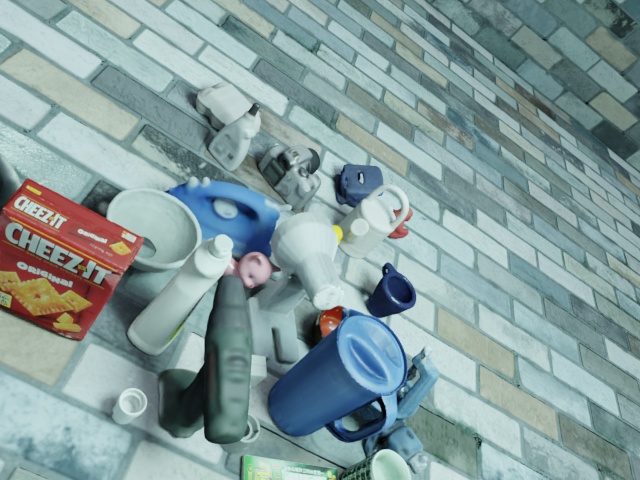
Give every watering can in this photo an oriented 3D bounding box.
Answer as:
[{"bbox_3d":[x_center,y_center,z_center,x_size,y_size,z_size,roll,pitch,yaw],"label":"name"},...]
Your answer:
[{"bbox_3d":[0.122,-0.045,1.291,0.101,0.193,0.173,36,40,-10],"label":"watering can"}]

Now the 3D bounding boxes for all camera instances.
[{"bbox_3d":[-0.044,-0.165,1.325,0.143,0.100,0.137,51,40,7],"label":"camera"}]

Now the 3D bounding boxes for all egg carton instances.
[{"bbox_3d":[-0.209,-0.294,1.319,0.150,0.069,0.107,44,40,0],"label":"egg carton"}]

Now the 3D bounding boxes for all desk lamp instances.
[{"bbox_3d":[-0.039,0.084,1.028,0.118,0.213,0.203,13,49,-32],"label":"desk lamp"}]

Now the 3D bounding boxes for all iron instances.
[{"bbox_3d":[-0.187,-0.061,1.083,0.259,0.141,0.118,20,45,-27],"label":"iron"}]

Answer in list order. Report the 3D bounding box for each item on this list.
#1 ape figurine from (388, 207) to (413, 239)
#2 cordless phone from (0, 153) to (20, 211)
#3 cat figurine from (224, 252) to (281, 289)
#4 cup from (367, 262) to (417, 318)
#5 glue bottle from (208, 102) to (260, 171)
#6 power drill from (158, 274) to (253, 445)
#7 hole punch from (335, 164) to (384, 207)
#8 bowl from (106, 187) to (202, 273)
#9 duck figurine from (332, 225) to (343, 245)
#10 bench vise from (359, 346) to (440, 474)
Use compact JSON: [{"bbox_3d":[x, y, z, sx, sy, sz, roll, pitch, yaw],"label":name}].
[{"bbox_3d":[0.199,-0.050,1.441,0.076,0.092,0.077,10,51,-34],"label":"ape figurine"},{"bbox_3d":[-0.476,-0.081,0.820,0.147,0.184,0.094,50,40,7],"label":"cordless phone"},{"bbox_3d":[-0.142,0.047,1.047,0.128,0.117,0.067,35,40,-11],"label":"cat figurine"},{"bbox_3d":[0.143,0.117,1.249,0.092,0.094,0.117,6,53,-37],"label":"cup"},{"bbox_3d":[-0.171,-0.227,1.213,0.078,0.172,0.037,47,40,4],"label":"glue bottle"},{"bbox_3d":[-0.163,0.192,0.835,0.076,0.208,0.229,13,49,-33],"label":"power drill"},{"bbox_3d":[0.098,-0.140,1.433,0.101,0.091,0.108,20,46,-27],"label":"hole punch"},{"bbox_3d":[-0.296,-0.005,0.994,0.168,0.074,0.167,23,44,-24],"label":"bowl"},{"bbox_3d":[0.011,0.004,1.240,0.077,0.086,0.105,46,40,2],"label":"duck figurine"},{"bbox_3d":[0.155,0.290,1.013,0.122,0.219,0.207,-23,73,-48],"label":"bench vise"}]
